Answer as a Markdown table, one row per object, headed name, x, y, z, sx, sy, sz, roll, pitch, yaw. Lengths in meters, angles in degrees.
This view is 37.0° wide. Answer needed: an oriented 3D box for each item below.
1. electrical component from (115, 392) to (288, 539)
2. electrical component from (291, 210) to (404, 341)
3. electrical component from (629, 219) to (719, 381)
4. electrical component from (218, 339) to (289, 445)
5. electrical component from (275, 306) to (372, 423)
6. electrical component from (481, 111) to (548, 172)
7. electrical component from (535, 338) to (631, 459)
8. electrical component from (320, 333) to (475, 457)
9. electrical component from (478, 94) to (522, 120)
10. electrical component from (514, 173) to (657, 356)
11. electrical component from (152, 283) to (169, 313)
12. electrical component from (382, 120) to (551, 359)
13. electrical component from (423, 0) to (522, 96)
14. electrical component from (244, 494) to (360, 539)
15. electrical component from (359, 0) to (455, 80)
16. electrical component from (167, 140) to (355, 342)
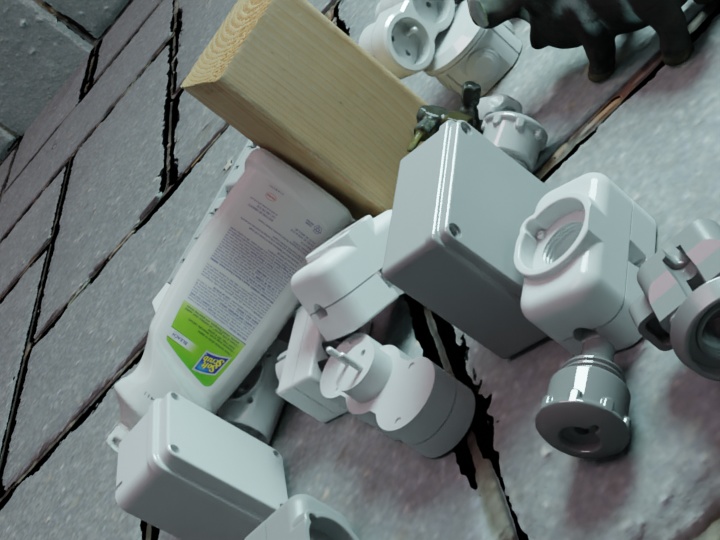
| name | x | y | z | sx | sy | sz | roll | pitch | yaw |
| --- | --- | --- | --- | --- | --- | --- | --- | --- | --- |
| electrical component | -0.111 | 0.148 | 0.767 | 0.057 | 0.113 | 0.078 | -47 | 27 | 17 |
| electrical component | 0.000 | 0.000 | 0.779 | 0.095 | 0.059 | 0.054 | -37 | 6 | -34 |
| electrical component | 0.173 | 0.016 | 0.517 | 0.078 | 0.058 | 0.057 | -44 | 24 | 20 |
| electrical component | -0.093 | 0.098 | 0.869 | 0.079 | 0.044 | 0.077 | -8 | 50 | 40 |
| electrical component | -0.038 | 0.072 | 0.814 | 0.076 | 0.047 | 0.083 | -32 | 33 | 38 |
| electrical component | 0.104 | -0.078 | 0.765 | 0.048 | 0.048 | 0.062 | -5 | 61 | 57 |
| electrical component | 0.120 | 0.064 | 0.563 | 0.048 | 0.048 | 0.062 | -27 | 30 | 43 |
| electrical component | 0.009 | 0.072 | 0.704 | 0.052 | 0.074 | 0.138 | -58 | 26 | -8 |
| electrical component | 0.098 | -0.116 | 0.831 | 0.035 | 0.035 | 0.061 | -59 | 24 | -11 |
| electrical component | 0.128 | -0.005 | 0.615 | 0.054 | 0.059 | 0.095 | -27 | 36 | 43 |
| electrical component | -0.156 | 0.026 | 1.066 | 0.099 | 0.048 | 0.099 | -52 | 26 | 5 |
| electrical component | 0.075 | -0.019 | 0.666 | 0.056 | 0.109 | 0.108 | -35 | 31 | 39 |
| electrical component | 0.093 | -0.187 | 0.907 | 0.080 | 0.051 | 0.080 | -39 | 29 | 27 |
| electrical component | -0.032 | 0.187 | 0.655 | 0.059 | 0.054 | 0.095 | -44 | 27 | 20 |
| electrical component | 0.038 | -0.218 | 0.913 | 0.074 | 0.052 | 0.138 | -9 | 51 | 56 |
| electrical component | -0.070 | -0.041 | 0.938 | 0.060 | 0.105 | 0.186 | -3 | 55 | 58 |
